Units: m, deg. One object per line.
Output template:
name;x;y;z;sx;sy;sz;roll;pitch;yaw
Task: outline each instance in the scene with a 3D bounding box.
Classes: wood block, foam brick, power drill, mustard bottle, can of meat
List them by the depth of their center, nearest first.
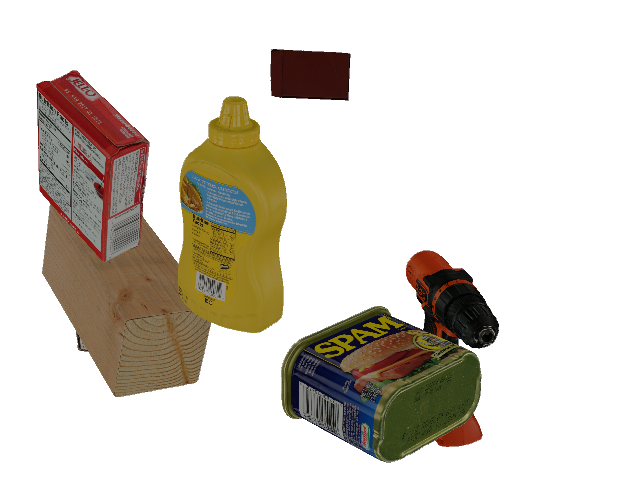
can of meat;0.040;0.090;0.677;0.101;0.057;0.084;-20;30;-40
mustard bottle;-0.073;-0.024;0.873;0.096;0.192;0.058;22;32;32
wood block;-0.196;0.049;1.055;0.090;0.091;0.206;-6;35;-33
power drill;0.141;0.122;1.142;0.057;0.188;0.184;-6;23;-12
foam brick;-0.012;-0.180;1.159;0.078;0.051;0.053;0;11;-15

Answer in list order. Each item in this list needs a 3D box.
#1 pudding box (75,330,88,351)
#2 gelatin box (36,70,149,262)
pudding box;-0.227;0.107;1.297;0.114;0.039;0.090;1;15;15
gelatin box;-0.135;-0.044;0.629;0.030;0.089;0.073;-28;58;-34
